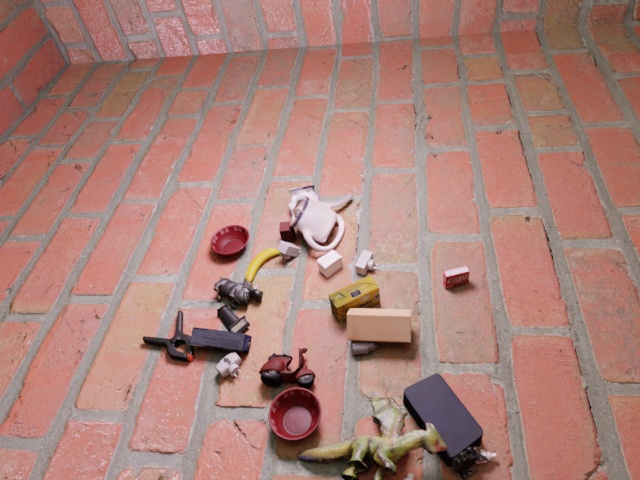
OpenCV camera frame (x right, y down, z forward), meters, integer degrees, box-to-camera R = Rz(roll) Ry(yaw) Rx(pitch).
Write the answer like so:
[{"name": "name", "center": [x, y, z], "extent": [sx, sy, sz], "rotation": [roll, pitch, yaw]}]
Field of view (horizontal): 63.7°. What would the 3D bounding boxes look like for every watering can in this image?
[{"name": "watering can", "center": [0.006, -0.105, 2.089], "extent": [0.224, 0.102, 0.356], "rotation": [29, 51, -9]}]

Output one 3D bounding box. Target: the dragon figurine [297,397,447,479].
[{"name": "dragon figurine", "center": [0.149, 0.555, 1.457], "extent": [0.410, 0.120, 0.248], "rotation": [2, 38, 30]}]

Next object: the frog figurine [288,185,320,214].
[{"name": "frog figurine", "center": [-0.065, -0.141, 2.181], "extent": [0.137, 0.122, 0.161], "rotation": [-5, 81, -5]}]
